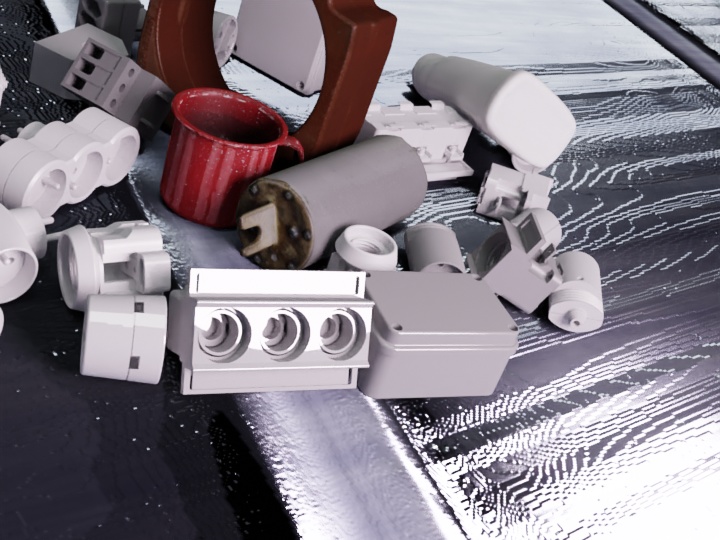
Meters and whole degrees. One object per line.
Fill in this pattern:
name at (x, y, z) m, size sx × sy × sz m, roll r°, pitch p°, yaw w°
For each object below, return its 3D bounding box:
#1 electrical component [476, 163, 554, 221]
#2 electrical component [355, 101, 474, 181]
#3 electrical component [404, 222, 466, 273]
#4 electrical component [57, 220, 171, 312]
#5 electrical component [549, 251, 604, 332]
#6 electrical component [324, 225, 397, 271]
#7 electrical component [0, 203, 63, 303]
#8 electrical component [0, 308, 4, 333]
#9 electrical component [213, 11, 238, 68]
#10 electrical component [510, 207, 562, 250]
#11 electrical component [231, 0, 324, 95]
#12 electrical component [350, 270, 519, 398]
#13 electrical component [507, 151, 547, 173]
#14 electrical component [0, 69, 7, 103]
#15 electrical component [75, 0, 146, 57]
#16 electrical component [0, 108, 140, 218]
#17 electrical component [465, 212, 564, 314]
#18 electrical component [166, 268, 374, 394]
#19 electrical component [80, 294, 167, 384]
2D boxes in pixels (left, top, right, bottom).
electrical component at (0.144, -0.069, 1.012) m, size 0.064 × 0.042 × 0.081 m, roll 20°, pitch 31°, yaw 4°
electrical component at (0.044, -0.120, 1.014) m, size 0.121 × 0.063 × 0.078 m, roll -8°, pitch 41°, yaw -38°
electrical component at (0.060, -0.011, 0.873) m, size 0.043 × 0.043 × 0.081 m, roll 12°, pitch 32°, yaw -13°
electrical component at (-0.167, -0.003, 0.715) m, size 0.057 × 0.058 × 0.078 m, roll -6°, pitch 14°, yaw -29°
electrical component at (0.178, 0.023, 0.888) m, size 0.043 × 0.043 × 0.081 m, roll 19°, pitch 31°, yaw -2°
electrical component at (0.000, 0.000, 0.811) m, size 0.066 × 0.055 × 0.048 m, roll -12°, pitch 44°, yaw -41°
electrical component at (-0.236, -0.021, 0.717) m, size 0.079 × 0.043 × 0.077 m, roll -17°, pitch 46°, yaw -40°
electrical component at (-0.253, 0.022, 0.648) m, size 0.065 × 0.044 × 0.044 m, roll 31°, pitch 33°, yaw 26°
electrical component at (-0.158, -0.239, 1.093) m, size 0.047 × 0.055 × 0.055 m, roll 22°, pitch 31°, yaw 10°
electrical component at (0.140, -0.023, 0.937) m, size 0.043 × 0.043 × 0.081 m, roll 33°, pitch 34°, yaw 19°
electrical component at (-0.069, -0.255, 1.115) m, size 0.109 × 0.108 × 0.056 m, roll 32°, pitch 30°, yaw 18°
electrical component at (0.047, 0.044, 0.767) m, size 0.113 × 0.057 × 0.078 m, roll 2°, pitch 36°, yaw -27°
electrical component at (0.175, -0.132, 1.125) m, size 0.045 × 0.045 × 0.055 m, roll 11°, pitch 32°, yaw -15°
electrical component at (-0.312, -0.123, 0.785) m, size 0.100 × 0.099 × 0.048 m, roll 4°, pitch 48°, yaw -25°
electrical component at (-0.229, -0.239, 1.041) m, size 0.077 × 0.065 × 0.047 m, roll -13°, pitch 44°, yaw -42°
electrical component at (-0.237, -0.088, 0.816) m, size 0.074 × 0.052 × 0.138 m, roll 28°, pitch 32°, yaw 13°
electrical component at (0.126, -0.001, 0.873) m, size 0.064 × 0.081 × 0.042 m, roll 33°, pitch 26°, yaw -23°
electrical component at (-0.060, 0.037, 0.705) m, size 0.121 × 0.078 × 0.063 m, roll 1°, pitch 7°, yaw -28°
electrical component at (-0.147, 0.041, 0.666) m, size 0.047 × 0.055 × 0.055 m, roll 6°, pitch 34°, yaw -16°
